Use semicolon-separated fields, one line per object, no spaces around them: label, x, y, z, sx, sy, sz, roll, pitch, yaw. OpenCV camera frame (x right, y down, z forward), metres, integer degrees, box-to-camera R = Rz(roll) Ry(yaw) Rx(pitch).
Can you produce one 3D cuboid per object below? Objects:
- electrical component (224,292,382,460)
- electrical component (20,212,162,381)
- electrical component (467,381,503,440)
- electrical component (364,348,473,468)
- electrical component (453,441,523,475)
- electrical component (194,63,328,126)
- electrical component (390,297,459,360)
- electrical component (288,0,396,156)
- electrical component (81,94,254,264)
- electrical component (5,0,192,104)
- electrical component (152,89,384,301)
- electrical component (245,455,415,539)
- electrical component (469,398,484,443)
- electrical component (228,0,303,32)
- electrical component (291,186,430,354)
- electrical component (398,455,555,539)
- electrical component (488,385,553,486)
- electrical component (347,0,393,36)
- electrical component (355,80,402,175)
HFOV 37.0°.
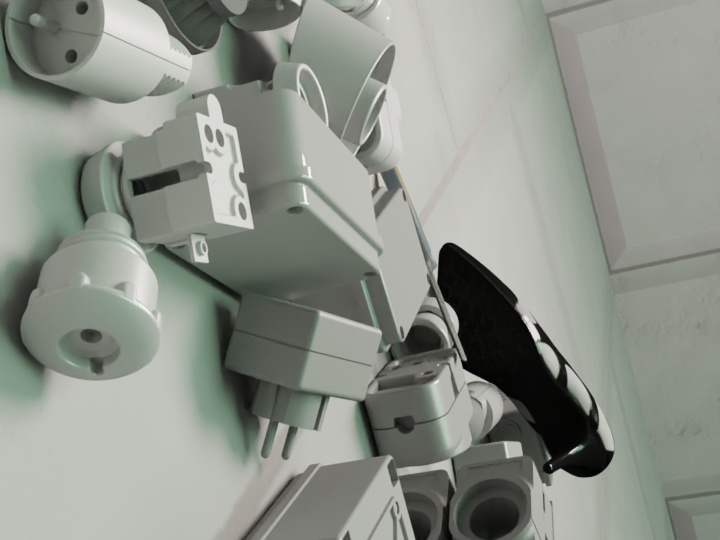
electrical component;-0.032;0.057;0.538;0.066;0.047;0.076;22;82;-59
electrical component;-0.095;0.006;0.391;0.062;0.048;0.048;-95;162;-45
electrical component;0.091;0.119;0.890;0.081;0.043;0.043;-9;87;-73
electrical component;0.043;0.097;0.739;0.095;0.054;0.059;-37;113;-71
electrical component;0.114;0.186;0.909;0.066;0.047;0.076;25;54;-68
electrical component;-0.050;-0.082;0.570;0.066;0.055;0.048;-24;101;-72
electrical component;0.049;0.049;0.809;0.055;0.045;0.045;-55;130;-68
electrical component;-0.020;-0.107;0.647;0.099;0.064;0.099;25;90;-84
electrical component;-0.080;-0.033;0.443;0.048;0.055;0.066;8;71;-71
electrical component;-0.101;-0.091;0.437;0.081;0.043;0.043;6;73;-72
electrical component;-0.042;-0.030;0.522;0.113;0.078;0.057;41;37;-62
electrical component;-0.007;0.162;0.533;0.109;0.056;0.108;-39;115;-71
electrical component;0.063;0.105;0.822;0.065;0.044;0.044;47;34;-50
electrical component;-0.054;-0.181;0.646;0.079;0.043;0.077;27;52;-68
electrical component;0.000;0.000;0.667;0.113;0.057;0.078;-56;131;-67
electrical component;0.057;0.200;0.625;0.186;0.105;0.060;-81;153;-50
electrical component;0.159;0.158;1.067;0.099;0.048;0.099;-58;133;-66
electrical component;-0.003;-0.206;0.824;0.062;0.043;0.043;49;33;-54
electrical component;-0.007;-0.113;0.730;0.059;0.054;0.095;19;60;-70
